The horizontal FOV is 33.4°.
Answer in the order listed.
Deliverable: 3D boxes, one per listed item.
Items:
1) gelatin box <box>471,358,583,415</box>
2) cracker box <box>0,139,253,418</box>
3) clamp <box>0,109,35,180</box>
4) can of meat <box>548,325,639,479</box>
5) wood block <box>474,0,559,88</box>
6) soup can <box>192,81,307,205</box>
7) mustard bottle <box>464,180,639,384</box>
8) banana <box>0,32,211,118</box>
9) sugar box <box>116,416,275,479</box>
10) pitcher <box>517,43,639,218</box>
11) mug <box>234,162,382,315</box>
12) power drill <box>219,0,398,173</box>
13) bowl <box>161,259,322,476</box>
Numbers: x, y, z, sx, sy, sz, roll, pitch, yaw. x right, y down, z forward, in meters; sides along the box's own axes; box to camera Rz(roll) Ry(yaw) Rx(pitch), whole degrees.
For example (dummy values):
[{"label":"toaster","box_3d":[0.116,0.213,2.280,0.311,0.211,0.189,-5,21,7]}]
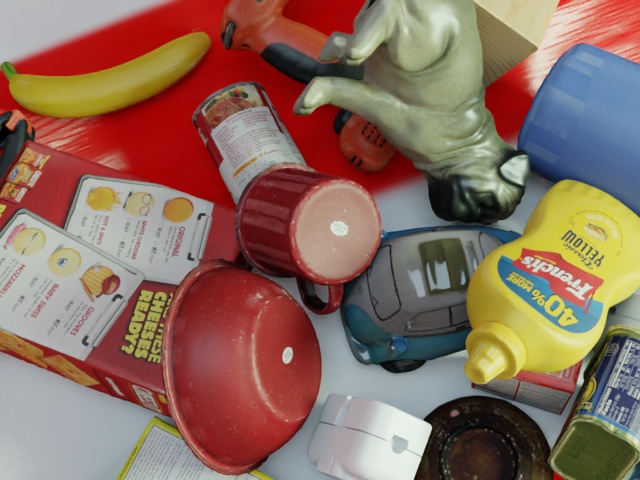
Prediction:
[{"label":"gelatin box","box_3d":[0.153,0.099,0.798,0.073,0.089,0.030,15,73,12]},{"label":"cracker box","box_3d":[-0.178,0.029,0.862,0.214,0.072,0.164,19,64,12]},{"label":"clamp","box_3d":[-0.329,-0.029,0.929,0.165,0.036,0.210,27,79,14]},{"label":"can of meat","box_3d":[0.210,0.124,0.765,0.057,0.102,0.083,26,59,13]},{"label":"wood block","box_3d":[0.153,-0.239,0.869,0.090,0.091,0.206,32,66,-13]},{"label":"soup can","box_3d":[-0.054,-0.072,0.889,0.068,0.068,0.102,-28,72,-2]},{"label":"mustard bottle","box_3d":[0.159,0.038,0.753,0.096,0.058,0.191,40,53,12]},{"label":"banana","box_3d":[-0.193,-0.143,0.945,0.198,0.037,0.069,-6,73,6]},{"label":"sugar box","box_3d":[-0.072,0.215,0.816,0.176,0.048,0.093,26,76,11]},{"label":"pitcher","box_3d":[0.283,-0.064,0.808,0.243,0.145,0.149,30,73,18]},{"label":"mug","box_3d":[-0.005,0.001,0.814,0.093,0.082,0.117,-12,103,-28]},{"label":"power drill","box_3d":[0.025,-0.174,0.895,0.187,0.057,0.184,34,72,1]},{"label":"bowl","box_3d":[-0.045,0.090,0.786,0.055,0.161,0.162,-11,70,31]}]
